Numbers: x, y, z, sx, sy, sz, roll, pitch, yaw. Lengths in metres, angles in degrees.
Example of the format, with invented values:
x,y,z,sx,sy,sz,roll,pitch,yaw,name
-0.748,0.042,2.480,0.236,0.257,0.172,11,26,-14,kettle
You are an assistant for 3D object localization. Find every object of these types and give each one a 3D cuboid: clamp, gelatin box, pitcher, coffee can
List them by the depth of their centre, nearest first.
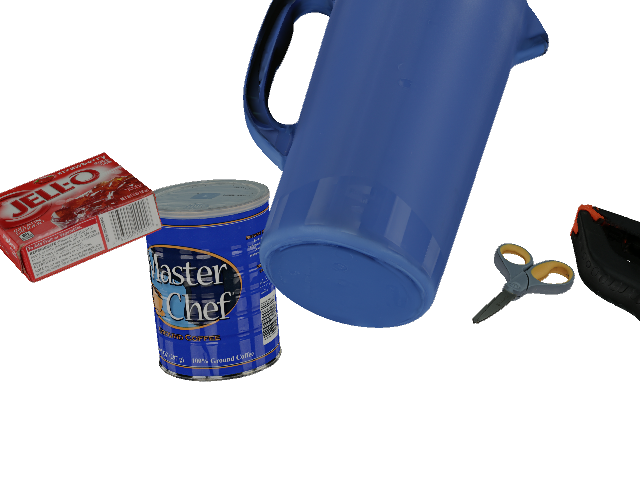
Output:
x,y,z,sx,sy,sz,roll,pitch,yaw,name
-0.153,-0.016,0.647,0.089,0.030,0.073,-25,35,-25,gelatin box
0.035,-0.074,0.682,0.149,0.242,0.144,-15,-44,45,pitcher
0.240,0.033,0.717,0.120,0.039,0.171,-6,44,-26,clamp
-0.087,0.030,0.867,0.103,0.140,0.103,-4,16,1,coffee can

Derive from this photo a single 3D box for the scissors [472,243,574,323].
x,y,z,sx,sy,sz,roll,pitch,yaw,name
0.188,0.041,1.101,0.201,0.016,0.096,-11,37,-43,scissors
